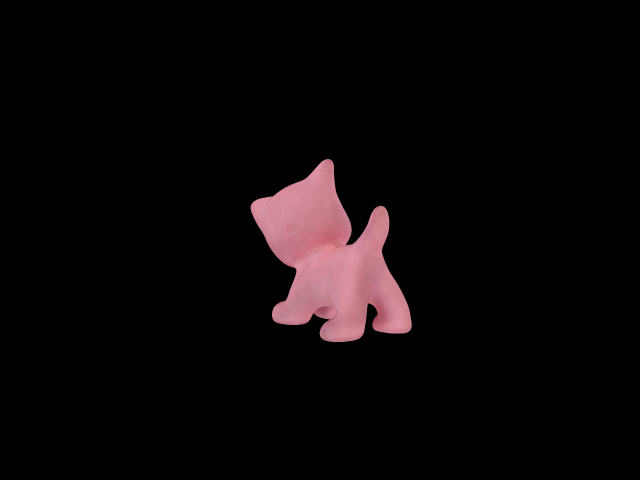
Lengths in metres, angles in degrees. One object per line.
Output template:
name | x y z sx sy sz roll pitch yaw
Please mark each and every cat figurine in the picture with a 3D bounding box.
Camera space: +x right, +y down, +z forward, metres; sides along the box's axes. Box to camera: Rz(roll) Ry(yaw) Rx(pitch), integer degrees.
cat figurine | 0.004 0.001 0.400 0.067 0.118 0.127 -3 5 -37
